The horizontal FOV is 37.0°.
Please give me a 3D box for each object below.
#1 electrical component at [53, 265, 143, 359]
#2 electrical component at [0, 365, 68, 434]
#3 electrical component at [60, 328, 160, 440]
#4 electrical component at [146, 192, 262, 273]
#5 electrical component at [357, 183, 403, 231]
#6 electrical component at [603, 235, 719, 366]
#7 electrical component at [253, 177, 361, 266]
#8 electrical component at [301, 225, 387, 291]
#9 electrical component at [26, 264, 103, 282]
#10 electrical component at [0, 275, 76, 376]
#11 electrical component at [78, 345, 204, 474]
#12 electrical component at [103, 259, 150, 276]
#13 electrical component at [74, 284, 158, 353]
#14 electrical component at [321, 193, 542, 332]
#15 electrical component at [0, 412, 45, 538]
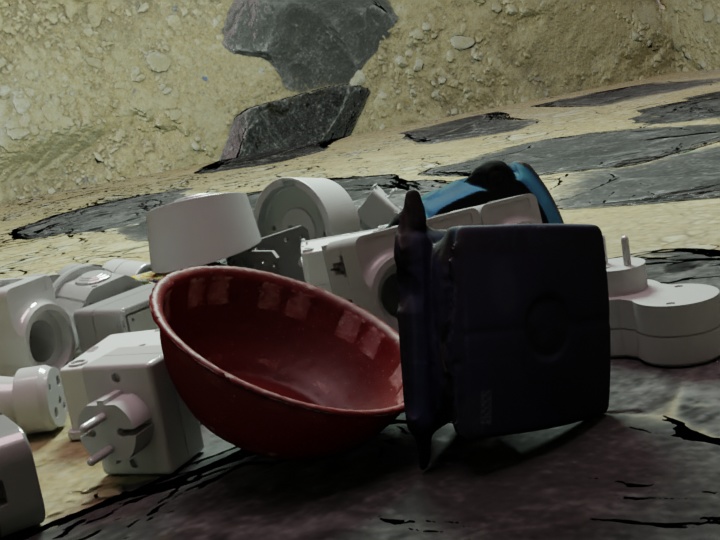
[{"bbox_3d":[-0.210,0.038,0.868,0.051,0.080,0.080,7,19,40],"label":"electrical component"},{"bbox_3d":[-0.229,0.088,0.717,0.055,0.045,0.045,-9,11,2],"label":"electrical component"},{"bbox_3d":[-0.141,0.071,0.716,0.100,0.048,0.099,-7,11,12],"label":"electrical component"},{"bbox_3d":[-0.138,-0.032,0.939,0.099,0.064,0.099,-12,-3,-1],"label":"electrical component"},{"bbox_3d":[0.025,-0.053,1.131,0.081,0.064,0.042,-50,2,14],"label":"electrical component"},{"bbox_3d":[0.166,0.013,0.689,0.052,0.073,0.138,-17,14,-34],"label":"electrical component"},{"bbox_3d":[-0.048,-0.040,1.064,0.108,0.108,0.060,1,9,41],"label":"electrical component"},{"bbox_3d":[0.000,0.000,0.927,0.096,0.061,0.061,-10,11,-2],"label":"electrical component"},{"bbox_3d":[-0.295,0.030,1.040,0.074,0.052,0.138,2,16,45],"label":"electrical component"},{"bbox_3d":[-0.249,0.053,0.791,0.056,0.089,0.050,-4,12,25],"label":"electrical component"},{"bbox_3d":[-0.131,0.084,0.601,0.047,0.065,0.077,-5,12,23],"label":"electrical component"},{"bbox_3d":[-0.220,0.017,1.044,0.047,0.055,0.055,2,16,33],"label":"electrical component"},{"bbox_3d":[-0.165,0.047,0.823,0.061,0.061,0.096,-2,13,33],"label":"electrical component"},{"bbox_3d":[0.061,0.006,0.753,0.150,0.089,0.062,-15,3,-27],"label":"electrical component"},{"bbox_3d":[-0.213,0.110,0.570,0.059,0.053,0.095,-16,13,-31],"label":"electrical component"}]
